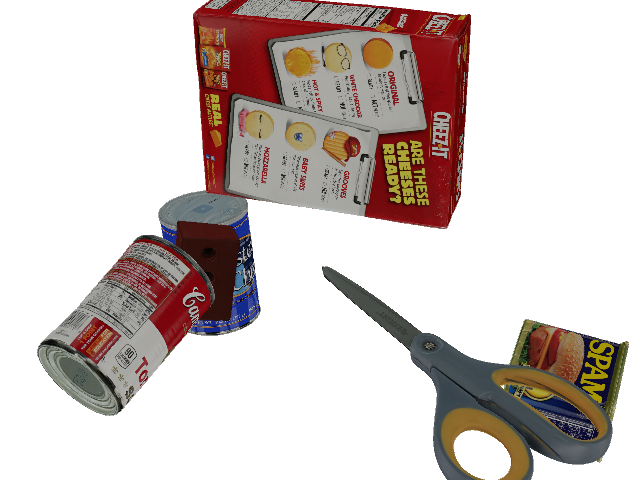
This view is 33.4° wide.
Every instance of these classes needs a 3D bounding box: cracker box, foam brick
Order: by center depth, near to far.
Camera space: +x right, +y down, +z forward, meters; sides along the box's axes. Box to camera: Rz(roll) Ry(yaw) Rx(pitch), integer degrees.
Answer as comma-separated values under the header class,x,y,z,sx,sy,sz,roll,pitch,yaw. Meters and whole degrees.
class,x,y,z,sx,sy,sz,roll,pitch,yaw
cracker box,0.010,-0.109,0.872,0.214,0.164,0.072,8,32,15
foam brick,-0.105,0.027,0.962,0.053,0.078,0.051,3,15,-13

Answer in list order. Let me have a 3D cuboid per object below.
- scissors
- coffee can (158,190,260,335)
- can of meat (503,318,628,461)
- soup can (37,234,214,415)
class,x,y,z,sx,sy,sz,roll,pitch,yaw
scissors,0.053,0.074,0.565,0.202,0.016,0.096,23,45,32
coffee can,-0.128,0.025,1.245,0.103,0.140,0.103,-4,26,2
can of meat,0.189,0.114,0.837,0.084,0.057,0.102,14,40,15
soup can,-0.125,0.054,0.694,0.069,0.068,0.102,0,41,45
